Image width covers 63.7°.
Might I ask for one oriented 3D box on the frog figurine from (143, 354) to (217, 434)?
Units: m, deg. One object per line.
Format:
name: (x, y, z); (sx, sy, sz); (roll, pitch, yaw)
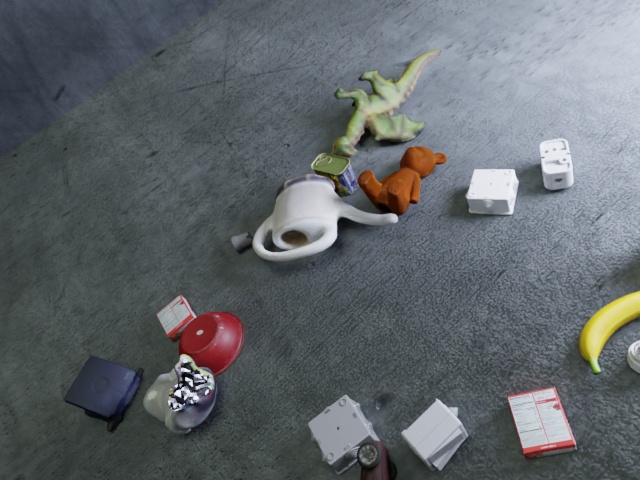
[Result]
frog figurine: (-0.280, 0.318, 1.025); (0.156, 0.122, 0.140); (-49, 46, 38)

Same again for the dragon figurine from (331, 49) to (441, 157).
dragon figurine: (0.193, -0.349, 1.373); (0.409, 0.120, 0.247); (-30, 61, 4)

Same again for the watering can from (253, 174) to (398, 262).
watering can: (0.004, -0.060, 1.187); (0.346, 0.102, 0.230); (-16, 45, 16)
